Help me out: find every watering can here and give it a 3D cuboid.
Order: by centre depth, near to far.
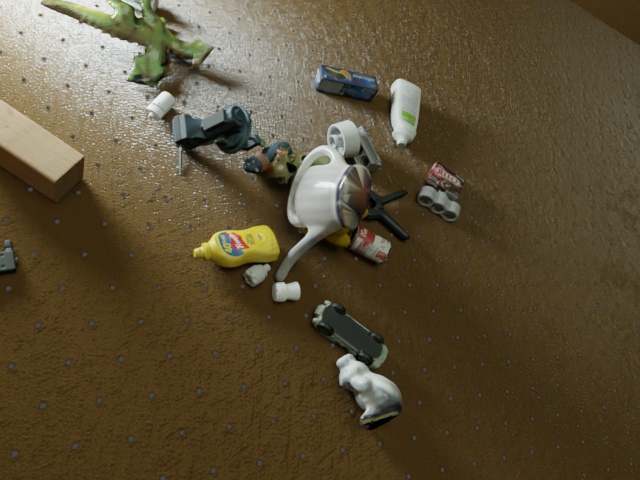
[{"bbox_3d":[0.004,-0.061,1.210,0.103,0.224,0.351,23,74,-46],"label":"watering can"}]

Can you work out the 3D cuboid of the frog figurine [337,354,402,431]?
[{"bbox_3d":[0.110,0.323,1.141,0.136,0.121,0.163,29,35,-51],"label":"frog figurine"}]

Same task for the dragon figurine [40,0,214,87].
[{"bbox_3d":[-0.484,-0.518,1.349,0.413,0.120,0.245,-13,77,-30],"label":"dragon figurine"}]
